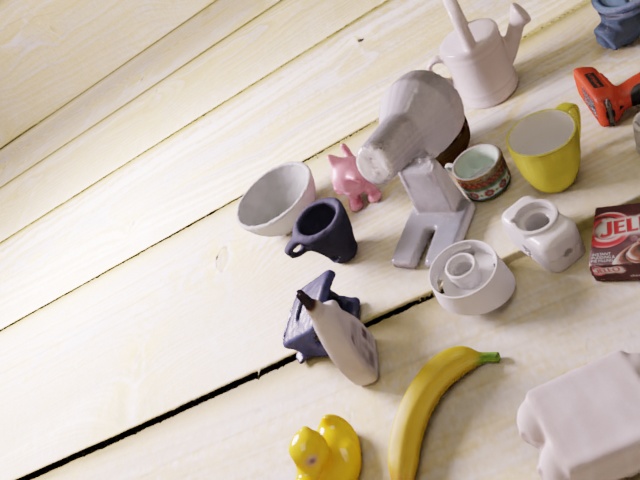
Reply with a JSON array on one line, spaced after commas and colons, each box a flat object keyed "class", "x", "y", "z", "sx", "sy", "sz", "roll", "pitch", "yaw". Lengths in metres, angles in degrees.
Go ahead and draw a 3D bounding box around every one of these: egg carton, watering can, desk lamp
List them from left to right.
[{"class": "desk lamp", "x": 0.137, "y": -0.099, "z": 0.803, "sx": 0.117, "sy": 0.214, "sz": 0.203, "roll": -1, "pitch": 51, "yaw": 40}, {"class": "watering can", "x": 0.258, "y": -0.327, "z": 0.950, "sx": 0.173, "sy": 0.195, "sz": 0.100, "roll": -36, "pitch": 37, "yaw": 6}, {"class": "egg carton", "x": 0.265, "y": 0.171, "z": 0.536, "sx": 0.150, "sy": 0.070, "sz": 0.107, "roll": -31, "pitch": 38, "yaw": 12}]

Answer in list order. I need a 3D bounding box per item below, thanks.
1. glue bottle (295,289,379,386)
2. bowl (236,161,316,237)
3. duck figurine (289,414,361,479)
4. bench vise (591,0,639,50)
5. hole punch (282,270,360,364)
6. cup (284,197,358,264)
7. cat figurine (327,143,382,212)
[{"class": "glue bottle", "x": 0.019, "y": 0.113, "z": 0.721, "sx": 0.037, "sy": 0.174, "sz": 0.078, "roll": -23, "pitch": 40, "yaw": 22}, {"class": "bowl", "x": -0.069, "y": -0.063, "z": 1.061, "sx": 0.167, "sy": 0.075, "sz": 0.167, "roll": -23, "pitch": 40, "yaw": 21}, {"class": "duck figurine", "x": -0.001, "y": 0.249, "z": 0.672, "sx": 0.077, "sy": 0.086, "sz": 0.104, "roll": -13, "pitch": 44, "yaw": 31}, {"class": "bench vise", "x": 0.477, "y": -0.421, "z": 0.836, "sx": 0.207, "sy": 0.220, "sz": 0.121, "roll": -43, "pitch": 37, "yaw": -4}, {"class": "hole punch", "x": -0.009, "y": 0.109, "z": 0.819, "sx": 0.100, "sy": 0.091, "sz": 0.109, "roll": -12, "pitch": 45, "yaw": 32}, {"class": "cup", "x": 0.008, "y": 0.003, "z": 0.909, "sx": 0.118, "sy": 0.095, "sz": 0.091, "roll": -42, "pitch": 37, "yaw": -3}, {"class": "cat figurine", "x": 0.053, "y": -0.115, "z": 0.973, "sx": 0.067, "sy": 0.118, "sz": 0.127, "roll": -24, "pitch": 40, "yaw": 20}]
